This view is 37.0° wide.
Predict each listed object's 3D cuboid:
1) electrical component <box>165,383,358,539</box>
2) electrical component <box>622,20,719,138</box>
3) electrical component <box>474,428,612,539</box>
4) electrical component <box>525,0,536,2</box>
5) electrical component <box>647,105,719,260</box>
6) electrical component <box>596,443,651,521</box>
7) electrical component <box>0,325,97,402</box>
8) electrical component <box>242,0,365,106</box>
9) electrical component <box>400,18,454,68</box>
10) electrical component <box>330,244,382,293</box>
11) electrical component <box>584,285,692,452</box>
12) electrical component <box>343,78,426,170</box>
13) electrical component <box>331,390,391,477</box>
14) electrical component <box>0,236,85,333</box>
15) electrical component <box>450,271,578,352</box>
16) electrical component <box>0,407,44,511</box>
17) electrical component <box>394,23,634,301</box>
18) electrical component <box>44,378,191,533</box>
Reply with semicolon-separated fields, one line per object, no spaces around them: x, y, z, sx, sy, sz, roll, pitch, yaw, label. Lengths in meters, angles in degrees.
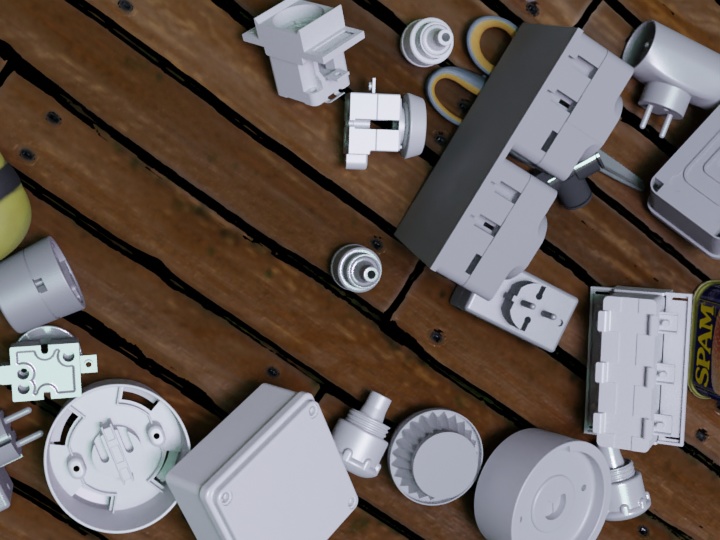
-0.066;0.155;0.760;0.109;0.056;0.108;-43;126;-34;electrical component
0.243;-0.144;0.845;0.077;0.044;0.079;22;91;-17;electrical component
0.138;0.176;0.843;0.108;0.060;0.108;-10;107;-34;electrical component
0.111;-0.301;0.782;0.105;0.060;0.186;-44;105;-6;electrical component
0.289;-0.073;0.843;0.078;0.057;0.113;42;87;22;electrical component
0.208;0.169;0.875;0.048;0.048;0.062;-14;93;-13;electrical component
-0.216;0.065;0.742;0.066;0.055;0.048;-3;98;-15;electrical component
-0.038;-0.152;0.754;0.042;0.081;0.063;-38;135;-31;electrical component
0.052;-0.166;0.782;0.035;0.061;0.035;-2;97;-15;electrical component
0.000;0.000;0.788;0.035;0.061;0.035;-2;97;-15;electrical component
0.216;0.077;0.849;0.079;0.063;0.121;4;97;25;electrical component
0.018;-0.106;0.789;0.055;0.048;0.066;1;97;-8;electrical component
0.002;0.122;0.814;0.048;0.048;0.062;30;82;-16;electrical component
-0.222;0.011;0.735;0.047;0.055;0.055;-26;103;-7;electrical component
0.124;0.026;0.818;0.083;0.076;0.047;26;90;-16;electrical component
-0.258;0.121;0.742;0.076;0.047;0.083;-25;103;-11;electrical component
0.109;-0.079;0.773;0.060;0.105;0.186;29;97;-18;electrical component
-0.171;0.127;0.757;0.099;0.064;0.099;-2;97;-15;electrical component
